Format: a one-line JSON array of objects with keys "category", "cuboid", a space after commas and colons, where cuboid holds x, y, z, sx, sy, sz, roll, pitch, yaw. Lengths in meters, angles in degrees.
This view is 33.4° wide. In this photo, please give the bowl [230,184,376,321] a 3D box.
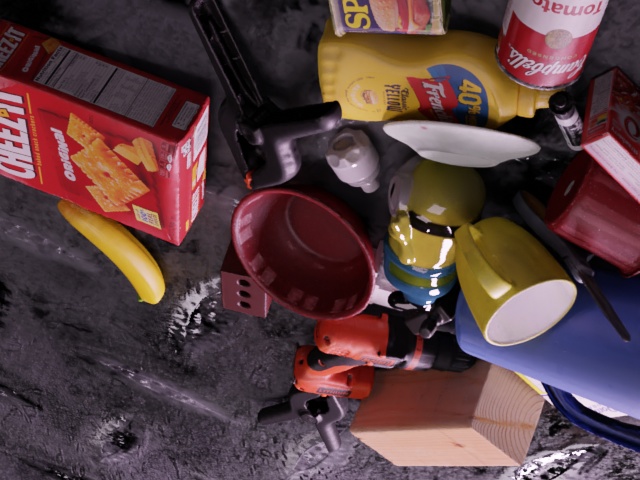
[{"category": "bowl", "cuboid": [-0.007, 0.001, 1.059, 0.162, 0.055, 0.162, 19, 135, 20]}]

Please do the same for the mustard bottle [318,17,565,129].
[{"category": "mustard bottle", "cuboid": [0.098, -0.127, 0.851, 0.192, 0.058, 0.096, 9, 148, 13]}]

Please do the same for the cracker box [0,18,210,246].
[{"category": "cracker box", "cuboid": [-0.216, -0.098, 1.015, 0.214, 0.072, 0.164, 21, 146, 6]}]

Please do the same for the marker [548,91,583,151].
[{"category": "marker", "cuboid": [0.196, -0.093, 0.837, 0.020, 0.020, 0.121, 4, 172, 21]}]

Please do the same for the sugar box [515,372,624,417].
[{"category": "sugar box", "cuboid": [0.263, 0.132, 1.142, 0.094, 0.048, 0.176, -18, 135, 42]}]

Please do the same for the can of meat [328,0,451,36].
[{"category": "can of meat", "cuboid": [0.050, -0.197, 0.779, 0.084, 0.057, 0.102, 5, 143, 16]}]

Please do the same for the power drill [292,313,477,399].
[{"category": "power drill", "cuboid": [0.060, 0.131, 1.198, 0.184, 0.057, 0.188, 13, 155, -17]}]

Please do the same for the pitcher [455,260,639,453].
[{"category": "pitcher", "cuboid": [0.253, 0.096, 0.988, 0.243, 0.149, 0.145, 16, 165, 29]}]

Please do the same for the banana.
[{"category": "banana", "cuboid": [-0.227, 0.020, 1.225, 0.070, 0.037, 0.197, -1, 141, 25]}]

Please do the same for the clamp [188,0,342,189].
[{"category": "clamp", "cuboid": [-0.045, -0.102, 0.932, 0.165, 0.036, 0.210, 40, 156, 22]}]

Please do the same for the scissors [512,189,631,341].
[{"category": "scissors", "cuboid": [0.231, 0.026, 0.913, 0.096, 0.202, 0.016, 19, 119, -39]}]

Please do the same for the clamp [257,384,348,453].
[{"category": "clamp", "cuboid": [-0.020, 0.221, 1.404, 0.120, 0.039, 0.172, 12, 140, 0]}]

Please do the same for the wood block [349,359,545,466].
[{"category": "wood block", "cuboid": [0.142, 0.201, 1.228, 0.090, 0.090, 0.207, 39, 150, -25]}]

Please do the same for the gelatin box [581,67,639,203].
[{"category": "gelatin box", "cuboid": [0.245, -0.079, 0.834, 0.089, 0.073, 0.030, 37, 140, -25]}]

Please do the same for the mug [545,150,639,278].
[{"category": "mug", "cuboid": [0.242, -0.028, 0.906, 0.081, 0.093, 0.117, 27, 180, -4]}]

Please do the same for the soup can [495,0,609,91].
[{"category": "soup can", "cuboid": [0.168, -0.166, 0.757, 0.068, 0.068, 0.102, 15, 145, 5]}]

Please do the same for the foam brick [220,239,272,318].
[{"category": "foam brick", "cuboid": [-0.076, 0.040, 1.167, 0.053, 0.051, 0.078, 13, 145, 7]}]
